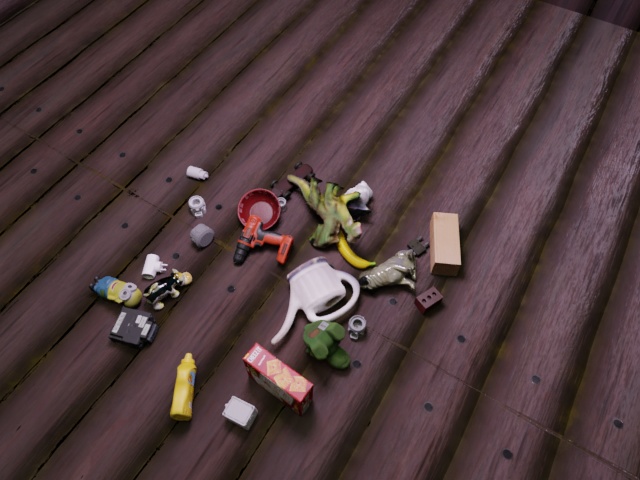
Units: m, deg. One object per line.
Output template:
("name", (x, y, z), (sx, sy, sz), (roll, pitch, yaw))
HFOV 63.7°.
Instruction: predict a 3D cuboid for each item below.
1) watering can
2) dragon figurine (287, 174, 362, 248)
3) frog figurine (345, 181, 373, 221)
("watering can", (-0.041, 0.188, 1.711), (0.350, 0.101, 0.228), (-25, 60, -14))
("dragon figurine", (0.006, -0.093, 1.844), (0.413, 0.122, 0.242), (17, 94, 42))
("frog figurine", (0.139, -0.165, 1.916), (0.122, 0.134, 0.163), (16, 59, -9))
